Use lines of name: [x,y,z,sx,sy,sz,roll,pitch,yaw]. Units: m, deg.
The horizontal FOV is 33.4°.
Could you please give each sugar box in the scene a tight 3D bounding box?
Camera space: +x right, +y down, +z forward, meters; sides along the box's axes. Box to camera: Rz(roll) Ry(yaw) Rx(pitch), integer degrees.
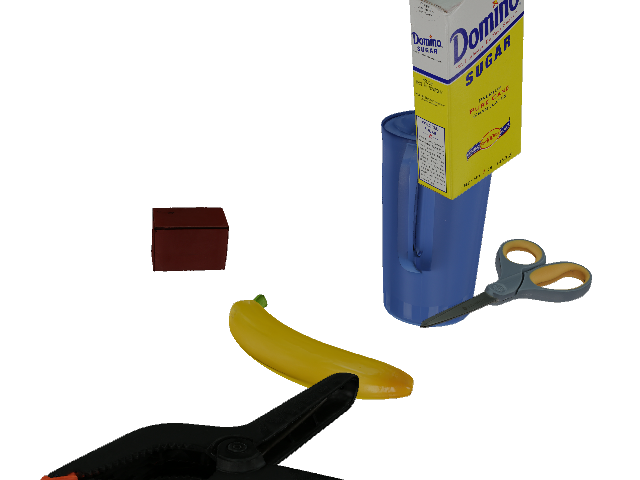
sugar box: [0.119,-0.129,0.853,0.093,0.176,0.048,-35,49,-28]

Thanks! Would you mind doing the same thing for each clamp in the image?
clamp: [-0.043,0.121,0.577,0.209,0.036,0.165,-1,20,-13]

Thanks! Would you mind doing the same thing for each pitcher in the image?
pitcher: [0.128,-0.022,1.248,0.149,0.243,0.145,-8,24,-21]

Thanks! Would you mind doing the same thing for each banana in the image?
banana: [-0.016,0.083,0.846,0.069,0.037,0.198,-24,34,-33]

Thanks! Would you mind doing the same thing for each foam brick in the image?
foam brick: [-0.139,-0.002,1.129,0.078,0.051,0.053,-1,25,-11]

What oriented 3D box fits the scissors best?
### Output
scissors: [0.149,0.035,0.939,0.201,0.016,0.096,-6,35,-28]
